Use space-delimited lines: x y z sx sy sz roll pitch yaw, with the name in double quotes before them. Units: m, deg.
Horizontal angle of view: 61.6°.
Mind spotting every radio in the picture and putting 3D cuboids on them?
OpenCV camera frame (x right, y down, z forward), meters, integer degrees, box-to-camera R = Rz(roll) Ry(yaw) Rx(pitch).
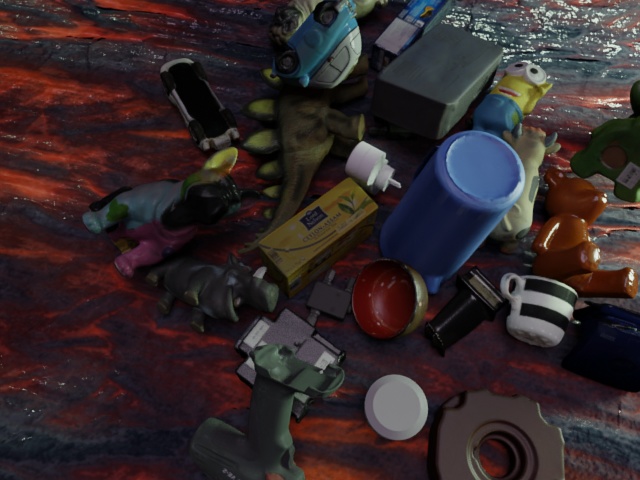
"radio" 0.194 -0.261 0.872 0.131 0.073 0.229 30 54 19

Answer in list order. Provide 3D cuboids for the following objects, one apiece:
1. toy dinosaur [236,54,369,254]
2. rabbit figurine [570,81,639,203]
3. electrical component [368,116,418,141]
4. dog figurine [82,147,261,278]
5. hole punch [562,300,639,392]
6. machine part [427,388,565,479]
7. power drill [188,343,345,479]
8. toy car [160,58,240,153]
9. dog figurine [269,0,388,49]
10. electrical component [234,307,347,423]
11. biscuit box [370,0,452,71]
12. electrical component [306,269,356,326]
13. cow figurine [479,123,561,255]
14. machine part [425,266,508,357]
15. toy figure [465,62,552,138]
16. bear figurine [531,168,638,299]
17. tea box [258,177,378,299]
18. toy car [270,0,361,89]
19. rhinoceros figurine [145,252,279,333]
"toy dinosaur" -0.024 -0.176 0.862 0.199 0.105 0.471 3 55 9
"rabbit figurine" 0.494 -0.167 0.846 0.121 0.158 0.170 31 44 28
"electrical component" 0.135 -0.210 0.908 0.102 0.045 0.078 6 63 2
"dog figurine" -0.198 -0.047 0.749 0.219 0.192 0.108 -28 108 -7
"hole punch" 0.398 0.142 0.713 0.142 0.115 0.092 22 75 9
"machine part" 0.222 0.274 0.676 0.179 0.056 0.179 0 64 0
"power drill" -0.036 0.240 0.636 0.232 0.086 0.207 21 111 16
"toy car" -0.205 -0.228 0.906 0.073 0.056 0.202 -26 69 -19
"dog figurine" 0.015 -0.408 0.982 0.172 0.121 0.190 22 80 13
"electrical component" -0.047 0.160 0.724 0.134 0.058 0.115 35 67 15
"biscuit box" 0.169 -0.386 0.981 0.059 0.062 0.202 32 68 14
"electrical component" 0.016 0.090 0.777 0.063 0.021 0.094 21 66 8
"cow figurine" 0.292 -0.088 0.808 0.086 0.127 0.195 19 68 4
"machine part" 0.204 0.102 0.768 0.139 0.039 0.084 -41 80 -20
"toy figure" 0.307 -0.219 0.897 0.082 0.089 0.180 36 78 3
"bear figurine" 0.384 -0.017 0.781 0.120 0.132 0.196 31 69 -18
"tea box" -0.002 -0.002 0.779 0.169 0.098 0.068 -37 72 -18
"toy car" 0.007 -0.283 0.803 0.103 0.161 0.109 41 31 -16
"rhinoceros figurine" -0.147 0.067 0.742 0.191 0.073 0.112 11 38 27
